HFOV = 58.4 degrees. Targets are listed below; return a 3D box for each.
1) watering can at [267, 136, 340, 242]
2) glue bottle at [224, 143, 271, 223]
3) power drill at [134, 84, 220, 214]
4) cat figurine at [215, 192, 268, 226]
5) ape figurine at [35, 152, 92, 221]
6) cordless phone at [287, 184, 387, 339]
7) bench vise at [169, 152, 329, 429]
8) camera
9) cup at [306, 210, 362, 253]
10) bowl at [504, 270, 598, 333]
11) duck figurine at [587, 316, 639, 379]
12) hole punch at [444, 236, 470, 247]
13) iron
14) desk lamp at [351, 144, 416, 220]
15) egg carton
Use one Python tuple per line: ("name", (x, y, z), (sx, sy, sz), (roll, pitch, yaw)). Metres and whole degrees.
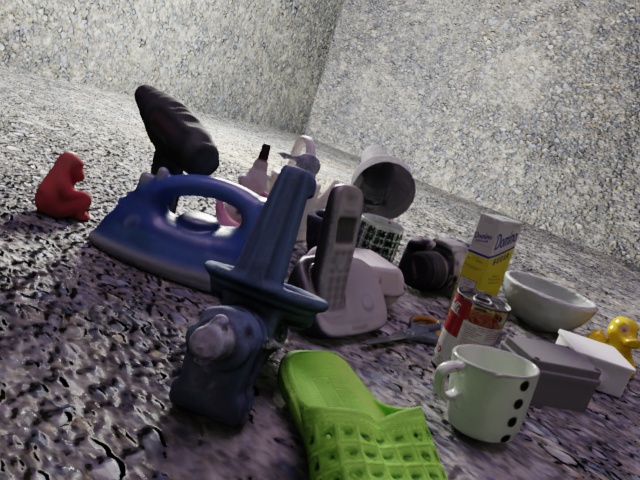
("watering can", (-0.043, -0.103, 1.096), (0.173, 0.194, 0.100), (4, 19, -44))
("glue bottle", (-0.113, -0.078, 0.953), (0.078, 0.173, 0.037), (14, 14, -16))
("power drill", (-0.236, -0.109, 0.847), (0.076, 0.208, 0.228), (4, 20, -45))
("cat figurine", (-0.105, -0.021, 0.860), (0.127, 0.118, 0.067), (20, 14, 7))
("ape figurine", (-0.362, -0.080, 0.819), (0.076, 0.092, 0.077), (7, 17, -37))
("cordless phone", (0.039, 0.026, 0.713), (0.093, 0.185, 0.148), (28, 17, 36))
("bench vise", (-0.041, 0.037, 0.495), (0.121, 0.220, 0.207), (15, 14, -10))
("camera", (0.200, 0.040, 1.040), (0.137, 0.101, 0.142), (3, 20, -46))
("cup", (0.009, 0.003, 0.955), (0.092, 0.095, 0.117), (13, 14, -19))
("bowl", (0.404, 0.121, 1.037), (0.167, 0.075, 0.167), (17, 14, -4))
("duck figurine", (0.484, 0.165, 0.937), (0.077, 0.086, 0.104), (15, 14, -11))
("hole punch", (0.296, 0.047, 1.155), (0.101, 0.091, 0.108), (5, 18, -41))
("iron", (-0.165, -0.026, 0.750), (0.258, 0.141, 0.118), (17, 14, -3))
("desk lamp", (0.095, -0.077, 1.127), (0.118, 0.213, 0.203), (15, 14, -11))
("egg carton", (0.050, 0.055, 0.858), (0.151, 0.069, 0.107), (9, 16, -32))
